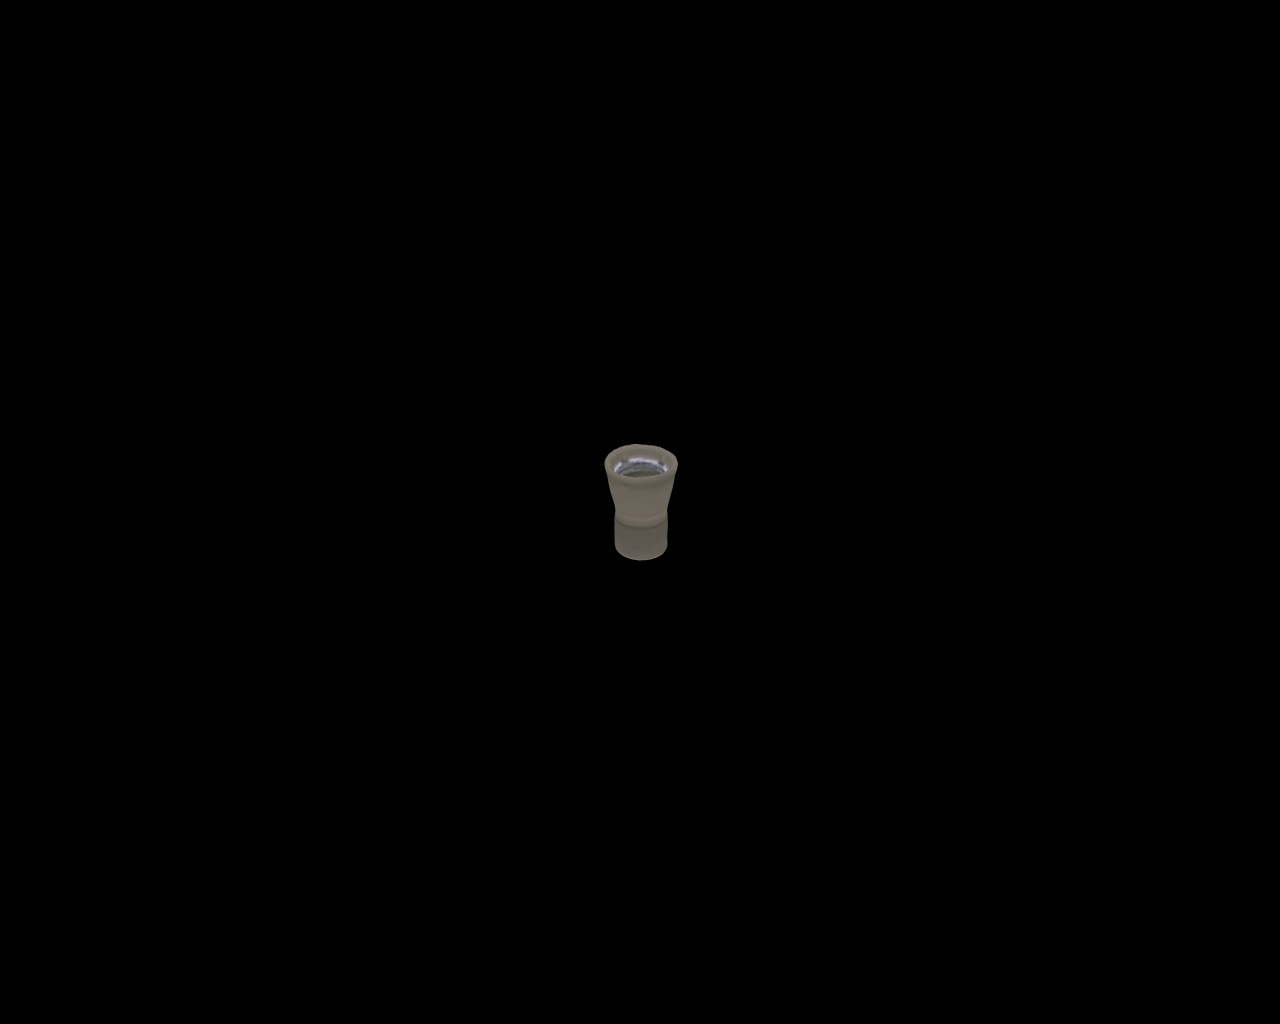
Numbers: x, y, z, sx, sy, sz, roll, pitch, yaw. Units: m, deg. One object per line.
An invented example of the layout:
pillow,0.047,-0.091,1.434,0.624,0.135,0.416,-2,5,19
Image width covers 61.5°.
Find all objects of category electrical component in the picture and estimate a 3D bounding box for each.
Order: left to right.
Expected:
electrical component,0.001,-0.003,0.650,0.044,0.065,0.044,0,29,0
